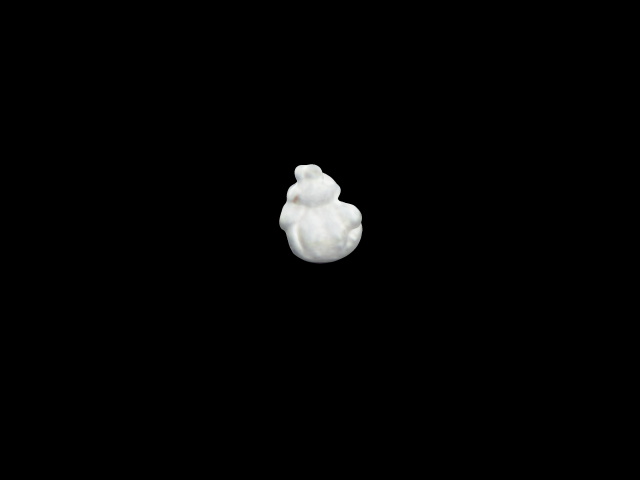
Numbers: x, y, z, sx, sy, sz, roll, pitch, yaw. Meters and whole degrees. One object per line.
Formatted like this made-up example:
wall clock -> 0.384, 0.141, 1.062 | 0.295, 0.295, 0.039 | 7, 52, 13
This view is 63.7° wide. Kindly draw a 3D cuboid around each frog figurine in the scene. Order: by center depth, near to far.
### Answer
frog figurine -> 0.003, -0.043, 0.850 | 0.137, 0.155, 0.126 | 8, 45, 8
